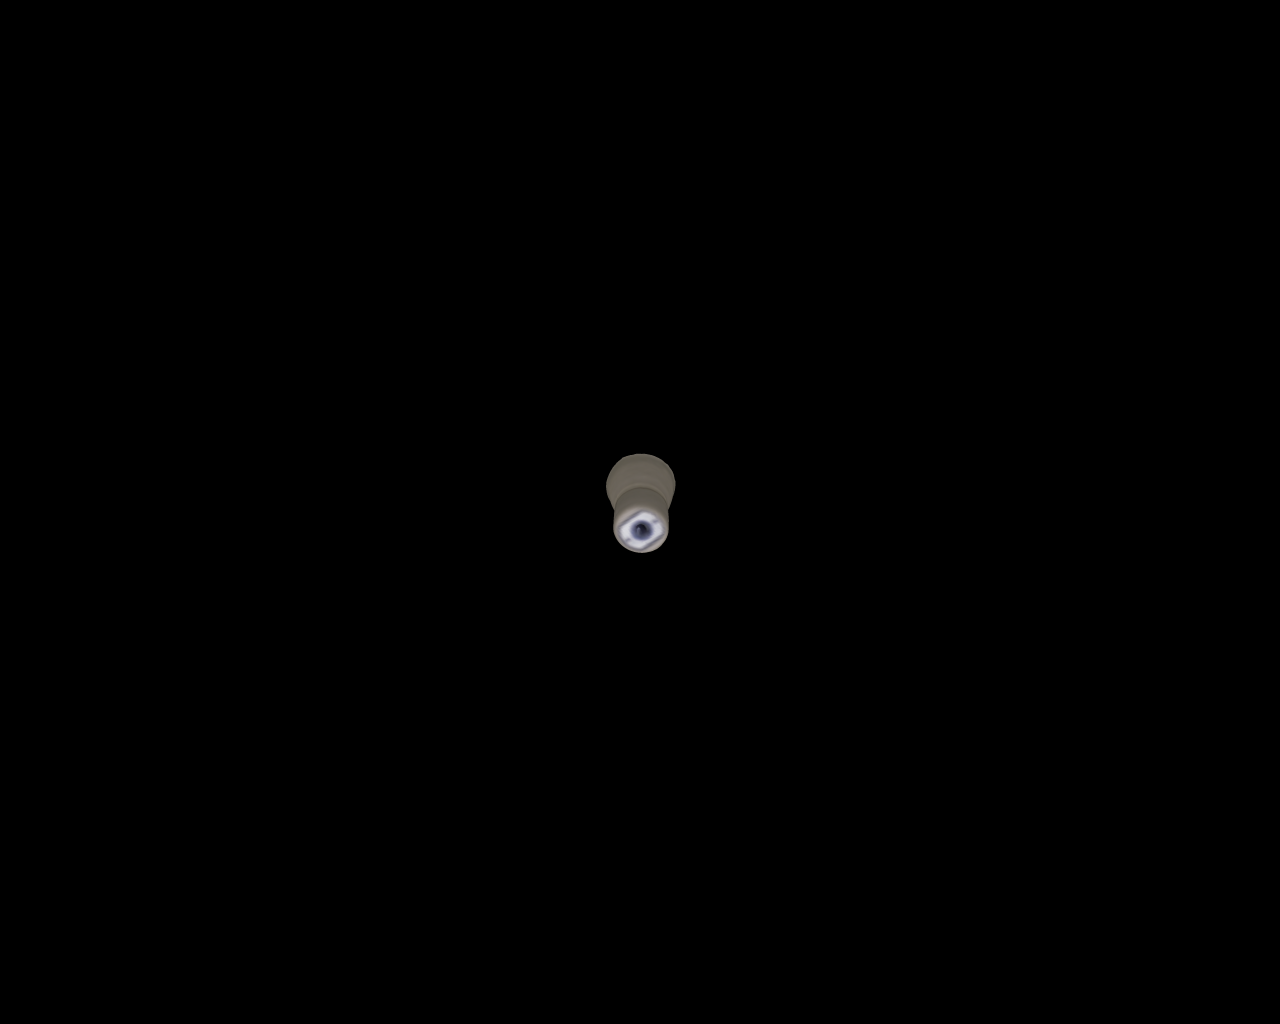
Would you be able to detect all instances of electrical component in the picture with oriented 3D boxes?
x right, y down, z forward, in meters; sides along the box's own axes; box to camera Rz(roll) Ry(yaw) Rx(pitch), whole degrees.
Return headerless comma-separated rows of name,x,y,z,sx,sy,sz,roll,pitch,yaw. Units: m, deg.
electrical component,0.001,-0.003,0.650,0.044,0.044,0.065,0,28,0
